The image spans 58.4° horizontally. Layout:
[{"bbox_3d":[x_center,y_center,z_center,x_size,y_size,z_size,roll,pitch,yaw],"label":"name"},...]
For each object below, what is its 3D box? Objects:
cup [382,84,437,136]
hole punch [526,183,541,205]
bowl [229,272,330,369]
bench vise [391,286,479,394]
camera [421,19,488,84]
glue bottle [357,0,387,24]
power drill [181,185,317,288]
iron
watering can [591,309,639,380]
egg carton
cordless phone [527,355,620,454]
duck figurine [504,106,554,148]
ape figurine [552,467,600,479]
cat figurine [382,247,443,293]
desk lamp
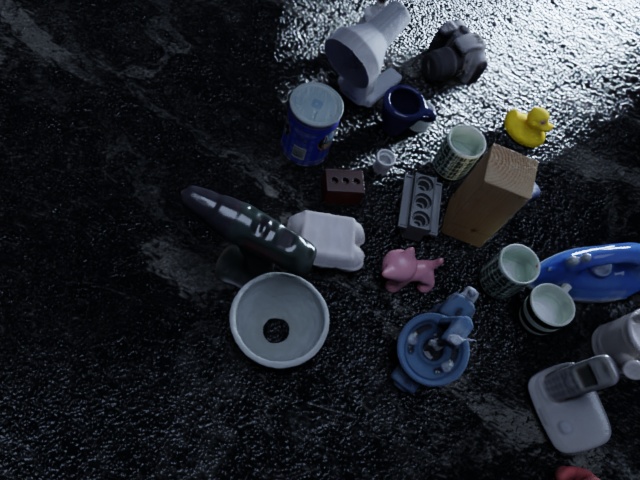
[{"bbox_3d":[0.180,-0.261,1.212,0.118,0.095,0.092,20,63,-2],"label":"cup"},{"bbox_3d":[0.402,-0.121,1.196,0.101,0.091,0.108,-31,75,-23],"label":"hole punch"},{"bbox_3d":[-0.072,0.144,0.978,0.167,0.074,0.167,5,64,-10],"label":"bowl"},{"bbox_3d":[0.204,0.145,0.955,0.121,0.219,0.207,22,63,-1],"label":"bench vise"},{"bbox_3d":[0.298,-0.431,1.314,0.137,0.100,0.143,-22,71,-20],"label":"camera"},{"bbox_3d":[0.119,-0.480,1.258,0.078,0.173,0.037,3,64,-10],"label":"glue bottle"},{"bbox_3d":[-0.124,0.010,0.955,0.229,0.208,0.076,22,63,-1],"label":"power drill"},{"bbox_3d":[0.537,0.050,1.116,0.259,0.141,0.118,-4,66,-14],"label":"iron"},{"bbox_3d":[0.592,0.181,1.037,0.101,0.194,0.173,20,63,-2],"label":"watering can"},{"bbox_3d":[0.010,0.004,1.064,0.150,0.069,0.107,8,64,-8],"label":"egg carton"},{"bbox_3d":[0.447,0.274,0.967,0.094,0.185,0.147,-15,69,-18],"label":"cordless phone"},{"bbox_3d":[0.472,-0.265,1.282,0.104,0.086,0.078,38,63,7],"label":"duck figurine"},{"bbox_3d":[0.438,0.412,0.952,0.076,0.092,0.077,-12,68,-17],"label":"ape figurine"},{"bbox_3d":[0.163,0.050,1.049,0.128,0.117,0.067,-2,66,-13],"label":"cat figurine"},{"bbox_3d":[0.100,-0.379,1.183,0.118,0.213,0.203,42,64,9],"label":"desk lamp"}]
